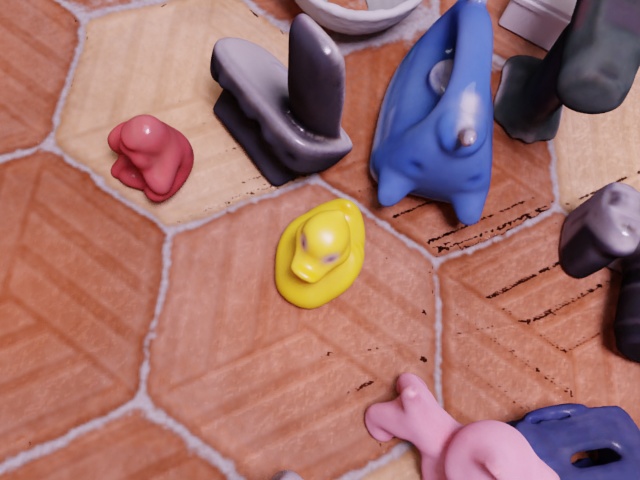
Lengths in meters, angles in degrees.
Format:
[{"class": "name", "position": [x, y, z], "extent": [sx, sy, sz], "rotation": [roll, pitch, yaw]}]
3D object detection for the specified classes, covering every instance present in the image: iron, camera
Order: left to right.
[{"class": "iron", "position": [0.126, -0.153, 0.537], "extent": [0.118, 0.141, 0.258], "rotation": [12, 68, -3]}, {"class": "camera", "position": [0.299, 0.033, 0.513], "extent": [0.143, 0.101, 0.137], "rotation": [22, 68, 1]}]

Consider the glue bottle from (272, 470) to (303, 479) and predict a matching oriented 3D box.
[{"class": "glue bottle", "position": [-0.030, 0.187, 0.366], "extent": [0.037, 0.173, 0.078], "rotation": [41, 69, 9]}]

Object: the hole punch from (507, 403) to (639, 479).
[{"class": "hole punch", "position": [0.205, 0.180, 0.448], "extent": [0.109, 0.091, 0.101], "rotation": [-7, 70, -11]}]

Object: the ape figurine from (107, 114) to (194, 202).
[{"class": "ape figurine", "position": [-0.148, -0.077, 0.494], "extent": [0.076, 0.092, 0.078], "rotation": [-17, 72, -14]}]

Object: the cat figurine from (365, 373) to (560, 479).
[{"class": "cat figurine", "position": [0.105, 0.153, 0.429], "extent": [0.127, 0.117, 0.067], "rotation": [42, 69, 9]}]

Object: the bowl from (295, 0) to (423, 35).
[{"class": "bowl", "position": [0.034, -0.278, 0.607], "extent": [0.167, 0.074, 0.167], "rotation": [3, 69, -7]}]

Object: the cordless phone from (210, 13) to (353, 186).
[{"class": "cordless phone", "position": [-0.030, -0.143, 0.486], "extent": [0.094, 0.185, 0.147], "rotation": [-39, 79, -20]}]

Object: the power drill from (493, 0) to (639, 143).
[{"class": "power drill", "position": [0.243, -0.196, 0.534], "extent": [0.075, 0.208, 0.230], "rotation": [19, 68, 0]}]

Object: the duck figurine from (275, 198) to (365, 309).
[{"class": "duck figurine", "position": [0.004, 0.002, 0.489], "extent": [0.077, 0.086, 0.105], "rotation": [31, 68, 4]}]
